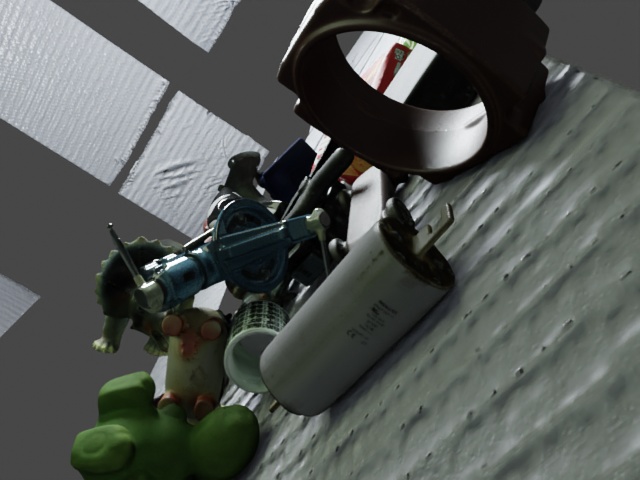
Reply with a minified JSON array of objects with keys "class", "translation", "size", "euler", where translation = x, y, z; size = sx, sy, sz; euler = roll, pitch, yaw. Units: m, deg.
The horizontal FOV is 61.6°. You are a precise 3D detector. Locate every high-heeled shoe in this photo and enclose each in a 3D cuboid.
[{"class":"high-heeled shoe","translation":[-0.113,-0.058,0.864],"size":[0.145,0.086,0.249],"euler":[-60,37,27]}]

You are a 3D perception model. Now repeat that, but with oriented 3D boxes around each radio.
[{"class":"radio","translation":[0.152,-0.208,0.646],"size":[0.229,0.073,0.131],"euler":[-57,13,9]}]

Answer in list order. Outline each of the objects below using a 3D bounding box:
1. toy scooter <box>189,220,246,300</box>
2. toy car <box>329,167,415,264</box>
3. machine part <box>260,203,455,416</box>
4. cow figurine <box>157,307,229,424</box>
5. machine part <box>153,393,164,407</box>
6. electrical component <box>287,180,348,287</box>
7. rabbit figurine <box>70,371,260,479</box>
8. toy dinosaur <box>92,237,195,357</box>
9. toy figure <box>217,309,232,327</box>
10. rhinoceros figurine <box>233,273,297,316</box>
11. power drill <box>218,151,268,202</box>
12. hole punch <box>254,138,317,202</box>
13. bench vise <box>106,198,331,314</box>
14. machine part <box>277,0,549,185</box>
[{"class":"toy scooter","translation":[-0.157,0.037,0.918],"size":[0.075,0.184,0.135],"euler":[-41,-11,17]},{"class":"toy car","translation":[0.060,-0.031,0.594],"size":[0.089,0.053,0.202],"euler":[-34,20,19]},{"class":"machine part","translation":[0.025,0.065,0.435],"size":[0.243,0.079,0.079],"euler":[-49,14,27]},{"class":"cow figurine","translation":[-0.156,0.181,0.680],"size":[0.127,0.086,0.194],"euler":[-81,-6,-87]},{"class":"machine part","translation":[-0.251,0.288,0.772],"size":[0.179,0.056,0.179],"euler":[-34,-20,-15]},{"class":"electrical component","translation":[-0.002,-0.002,0.749],"size":[0.115,0.058,0.134],"euler":[-47,16,44]},{"class":"rabbit figurine","translation":[-0.146,0.228,0.562],"size":[0.121,0.170,0.158],"euler":[-90,-7,-71]},{"class":"toy dinosaur","translation":[-0.260,0.066,0.881],"size":[0.405,0.131,0.192],"euler":[-98,26,-74]},{"class":"toy figure","translation":[-0.178,0.165,0.925],"size":[0.082,0.089,0.180],"euler":[-55,9,-16]},{"class":"rhinoceros figurine","translation":[-0.074,0.074,0.822],"size":[0.112,0.073,0.190],"euler":[-25,30,48]},{"class":"power drill","translation":[-0.090,-0.065,0.973],"size":[0.086,0.207,0.232],"euler":[-24,-24,-44]},{"class":"hole punch","translation":[-0.044,-0.122,1.055],"size":[0.116,0.142,0.092],"euler":[-50,12,-28]},{"class":"bench vise","translation":[-0.098,0.013,0.634],"size":[0.241,0.128,0.223],"euler":[-18,-4,37]},{"class":"machine part","translation":[0.075,-0.144,0.476],"size":[0.201,0.201,0.087],"euler":[-30,33,64]}]
